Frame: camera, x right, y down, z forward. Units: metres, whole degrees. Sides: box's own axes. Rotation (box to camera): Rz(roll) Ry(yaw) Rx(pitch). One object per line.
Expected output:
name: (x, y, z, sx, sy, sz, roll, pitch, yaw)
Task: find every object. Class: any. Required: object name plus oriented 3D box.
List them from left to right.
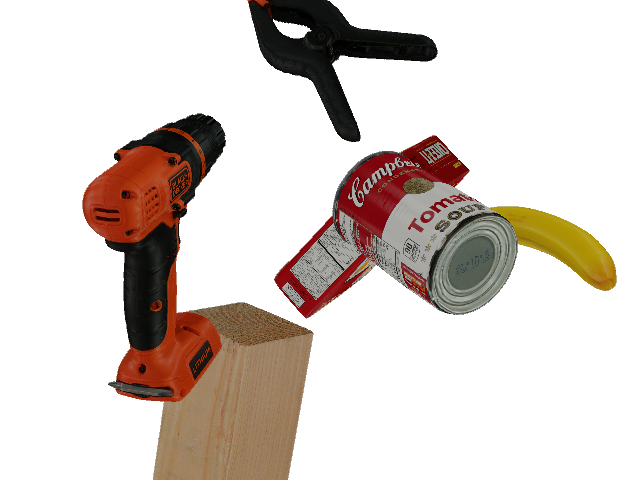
power drill: (-0.113, 0.010, 0.797, 0.057, 0.188, 0.184, 5, 24, 17)
wood block: (-0.083, 0.170, 0.953, 0.090, 0.206, 0.090, 20, 17, 36)
clamp: (0.013, -0.171, 0.927, 0.120, 0.171, 0.039, -38, -21, -20)
cracker box: (0.059, -0.019, 1.271, 0.214, 0.072, 0.163, -48, -9, 34)
soup can: (0.063, -0.006, 0.658, 0.068, 0.068, 0.102, 0, 25, -36)
banana: (0.214, 0.003, 1.025, 0.069, 0.037, 0.198, -39, 37, -26)
